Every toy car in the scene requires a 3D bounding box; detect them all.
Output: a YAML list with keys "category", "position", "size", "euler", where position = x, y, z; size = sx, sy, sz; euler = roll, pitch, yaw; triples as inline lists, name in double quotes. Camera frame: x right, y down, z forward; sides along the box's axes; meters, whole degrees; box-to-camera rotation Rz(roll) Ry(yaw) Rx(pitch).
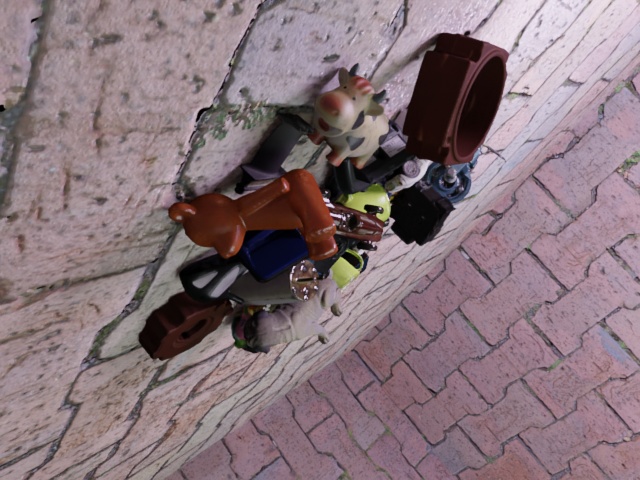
- category: "toy car"
  position: [0.207, -0.166, 1.108]
  size: [0.202, 0.056, 0.073]
  euler: [-47, -171, -23]
- category: "toy car"
  position: [-0.002, -0.003, 1.045]
  size: [0.161, 0.103, 0.109]
  euler: [-52, 141, 11]
- category: "toy car"
  position: [0.048, -0.032, 0.955]
  size: [0.202, 0.053, 0.089]
  euler: [13, 84, -39]

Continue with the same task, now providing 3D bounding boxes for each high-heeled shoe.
- category: "high-heeled shoe"
  position: [-0.127, 0.005, 0.914]
  size: [0.145, 0.086, 0.248]
  euler: [39, 82, -43]

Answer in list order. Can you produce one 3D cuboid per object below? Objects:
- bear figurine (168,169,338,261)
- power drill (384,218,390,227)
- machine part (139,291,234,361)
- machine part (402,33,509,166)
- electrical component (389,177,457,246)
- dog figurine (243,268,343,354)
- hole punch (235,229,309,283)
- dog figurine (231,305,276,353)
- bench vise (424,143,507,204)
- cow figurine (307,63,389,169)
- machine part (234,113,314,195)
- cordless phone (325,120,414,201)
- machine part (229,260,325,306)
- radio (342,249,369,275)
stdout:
- category: "bear figurine"
  position: [-0.088, -0.019, 0.715]
  size: [0.196, 0.132, 0.120]
  euler: [-20, 160, -7]
- category: "power drill"
  position: [0.060, -0.009, 1.227]
  size: [0.207, 0.086, 0.232]
  euler: [-36, 165, -28]
- category: "machine part"
  position: [-0.248, 0.154, 1.001]
  size: [0.179, 0.056, 0.179]
  euler: [-35, 163, -13]
- category: "machine part"
  position: [0.231, -0.228, 0.893]
  size: [0.201, 0.087, 0.201]
  euler: [-15, 124, -54]
- category: "electrical component"
  position: [0.215, -0.055, 1.180]
  size: [0.058, 0.115, 0.134]
  euler: [-17, 146, -47]
- category: "dog figurine"
  position: [-0.055, 0.132, 1.061]
  size: [0.190, 0.121, 0.172]
  euler: [8, 92, -53]
- category: "hole punch"
  position: [-0.085, -0.014, 0.843]
  size: [0.142, 0.116, 0.092]
  euler: [-34, 138, -18]
- category: "dog figurine"
  position: [-0.143, 0.165, 1.189]
  size: [0.191, 0.108, 0.219]
  euler: [-38, 160, 2]
- category: "bench vise"
  position: [0.350, -0.178, 1.364]
  size: [0.223, 0.129, 0.240]
  euler: [-43, 171, 11]
- category: "cow figurine"
  position: [0.048, -0.170, 0.765]
  size: [0.127, 0.085, 0.195]
  euler: [-47, 165, 18]
- category: "machine part"
  position: [-0.062, -0.116, 0.745]
  size: [0.084, 0.039, 0.139]
  euler: [-10, 149, -45]
- category: "cordless phone"
  position: [0.076, -0.127, 0.988]
  size: [0.146, 0.089, 0.184]
  euler: [-34, 174, -24]
- category: "machine part"
  position: [-0.087, 0.082, 0.998]
  size: [0.243, 0.079, 0.079]
  euler: [-12, -173, 42]
- category: "radio"
  position: [0.024, 0.104, 1.458]
  size: [0.229, 0.073, 0.131]
  euler: [-37, 164, -8]
